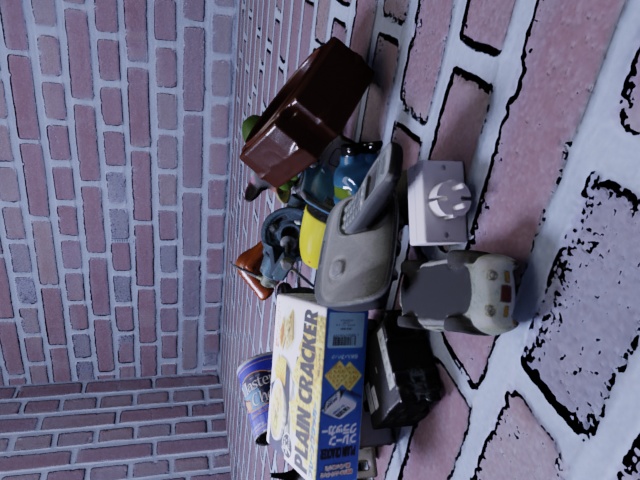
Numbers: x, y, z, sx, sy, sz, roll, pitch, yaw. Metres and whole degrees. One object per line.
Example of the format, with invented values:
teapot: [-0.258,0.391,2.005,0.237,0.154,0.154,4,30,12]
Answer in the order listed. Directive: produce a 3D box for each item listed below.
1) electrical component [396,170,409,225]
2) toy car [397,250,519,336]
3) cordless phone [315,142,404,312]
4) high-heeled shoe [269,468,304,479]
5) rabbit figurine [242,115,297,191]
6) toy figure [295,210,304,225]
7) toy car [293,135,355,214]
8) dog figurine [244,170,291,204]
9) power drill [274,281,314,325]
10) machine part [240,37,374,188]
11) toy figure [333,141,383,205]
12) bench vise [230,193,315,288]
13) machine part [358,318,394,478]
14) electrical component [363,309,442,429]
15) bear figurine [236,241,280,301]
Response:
electrical component: [0.109,-0.053,0.646,0.094,0.021,0.063,126,141,-67]
toy car: [0.125,0.053,0.522,0.202,0.056,0.073,149,125,-76]
cordless phone: [0.057,-0.007,0.582,0.184,0.089,0.146,112,170,-64]
high-heeled shoe: [0.020,0.411,0.943,0.249,0.145,0.086,-28,51,44]
rabbit figurine: [-0.057,-0.172,0.975,0.121,0.170,0.159,139,130,-71]
toy figure: [-0.004,-0.003,0.985,0.155,0.064,0.057,-111,16,-50]
toy car: [0.026,-0.109,0.834,0.103,0.109,0.162,-53,20,27]
dog figurine: [-0.091,-0.137,1.105,0.191,0.109,0.219,91,-174,-49]
power drill: [-0.059,0.169,1.166,0.207,0.086,0.232,127,142,-59]
machine part: [-0.025,-0.190,0.805,0.201,0.087,0.201,-22,35,57]
toy figure: [0.058,-0.043,0.729,0.089,0.082,0.180,-71,-22,-75]
bench vise: [-0.077,0.023,1.085,0.223,0.129,0.241,-54,15,15]
machine part: [0.054,0.199,0.749,0.079,0.079,0.243,123,145,-64]
electrical component: [0.089,0.161,0.653,0.134,0.058,0.115,111,156,-54]
bear figurine: [-0.102,0.027,1.278,0.196,0.132,0.120,-41,7,14]
